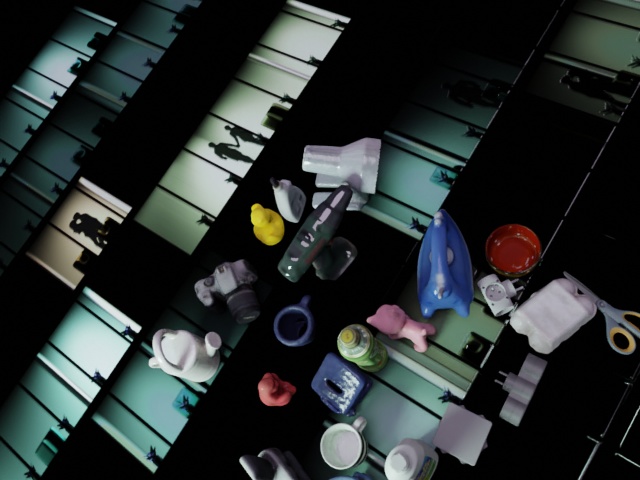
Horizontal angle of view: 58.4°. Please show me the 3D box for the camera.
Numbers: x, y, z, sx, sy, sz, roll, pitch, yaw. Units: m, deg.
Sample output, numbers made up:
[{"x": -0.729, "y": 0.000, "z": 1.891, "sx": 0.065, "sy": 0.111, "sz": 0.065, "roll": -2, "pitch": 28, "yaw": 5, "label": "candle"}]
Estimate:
[{"x": -0.207, "y": 0.130, "z": 1.334, "sx": 0.143, "sy": 0.101, "sz": 0.136, "roll": -31, "pitch": 64, "yaw": 4, "label": "camera"}]

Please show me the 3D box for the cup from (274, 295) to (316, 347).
[{"x": -0.039, "y": 0.184, "z": 1.263, "sx": 0.091, "sy": 0.095, "sz": 0.118, "roll": 19, "pitch": 76, "yaw": 23, "label": "cup"}]

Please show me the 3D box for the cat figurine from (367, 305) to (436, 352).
[{"x": 0.168, "y": 0.175, "z": 1.188, "sx": 0.127, "sy": 0.118, "sz": 0.067, "roll": 19, "pitch": 76, "yaw": 23, "label": "cat figurine"}]

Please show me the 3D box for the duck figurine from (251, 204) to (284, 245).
[{"x": -0.134, "y": -0.042, "z": 1.386, "sx": 0.077, "sy": 0.086, "sz": 0.104, "roll": -29, "pitch": 64, "yaw": 5, "label": "duck figurine"}]

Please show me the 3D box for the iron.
[{"x": 0.255, "y": 0.029, "z": 1.204, "sx": 0.118, "sy": 0.142, "sz": 0.258, "roll": -5, "pitch": 68, "yaw": 16, "label": "iron"}]

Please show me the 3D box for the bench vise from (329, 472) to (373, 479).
[{"x": 0.032, "y": 0.530, "z": 1.036, "sx": 0.121, "sy": 0.220, "sz": 0.207, "roll": 4, "pitch": 71, "yaw": 19, "label": "bench vise"}]

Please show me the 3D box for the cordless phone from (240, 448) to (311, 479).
[{"x": -0.090, "y": 0.478, "z": 1.114, "sx": 0.094, "sy": 0.185, "sz": 0.147, "roll": -46, "pitch": 63, "yaw": -3, "label": "cordless phone"}]

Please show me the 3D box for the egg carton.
[{"x": 0.459, "y": 0.148, "z": 1.133, "sx": 0.150, "sy": 0.069, "sz": 0.107, "roll": -40, "pitch": 63, "yaw": -1, "label": "egg carton"}]

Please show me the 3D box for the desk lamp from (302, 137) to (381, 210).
[{"x": 0.055, "y": -0.148, "z": 1.296, "sx": 0.202, "sy": 0.214, "sz": 0.118, "roll": 1, "pitch": 70, "yaw": 18, "label": "desk lamp"}]

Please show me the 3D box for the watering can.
[{"x": -0.301, "y": 0.247, "z": 1.266, "sx": 0.173, "sy": 0.194, "sz": 0.100, "roll": -39, "pitch": 63, "yaw": 0, "label": "watering can"}]

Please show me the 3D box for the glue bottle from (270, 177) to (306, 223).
[{"x": -0.081, "y": -0.106, "z": 1.345, "sx": 0.037, "sy": 0.173, "sz": 0.078, "roll": 12, "pitch": 74, "yaw": 22, "label": "glue bottle"}]

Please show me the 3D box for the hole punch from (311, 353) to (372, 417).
[{"x": 0.042, "y": 0.303, "z": 1.193, "sx": 0.108, "sy": 0.091, "sz": 0.101, "roll": 34, "pitch": 83, "yaw": 26, "label": "hole punch"}]

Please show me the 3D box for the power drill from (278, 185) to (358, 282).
[{"x": 0.012, "y": 0.004, "z": 1.253, "sx": 0.075, "sy": 0.209, "sz": 0.230, "roll": 37, "pitch": 84, "yaw": 26, "label": "power drill"}]

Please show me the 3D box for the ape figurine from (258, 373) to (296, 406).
[{"x": -0.103, "y": 0.320, "z": 1.232, "sx": 0.076, "sy": 0.092, "sz": 0.077, "roll": -29, "pitch": 64, "yaw": 5, "label": "ape figurine"}]
